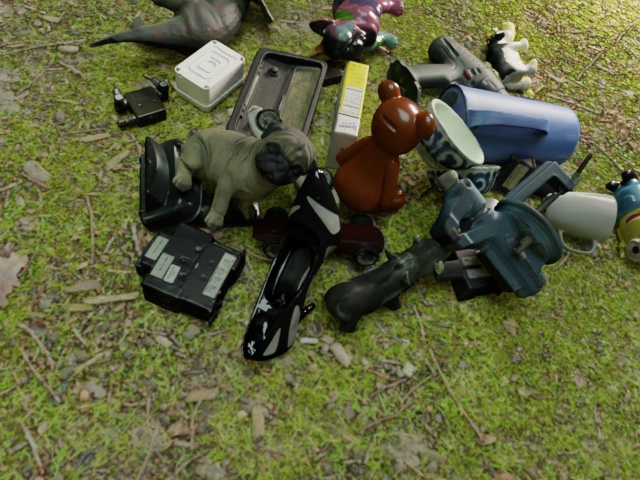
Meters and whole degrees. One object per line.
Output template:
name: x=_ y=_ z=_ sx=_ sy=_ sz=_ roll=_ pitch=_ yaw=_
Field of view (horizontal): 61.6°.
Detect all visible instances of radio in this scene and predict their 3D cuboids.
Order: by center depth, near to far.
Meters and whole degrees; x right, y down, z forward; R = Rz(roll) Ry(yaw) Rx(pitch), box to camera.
radio: x=-0.075 y=-0.226 z=0.932 sx=0.131 sy=0.073 sz=0.229 roll=15 pitch=57 yaw=-2

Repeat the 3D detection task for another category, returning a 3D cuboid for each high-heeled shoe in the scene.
high-heeled shoe: x=-0.048 y=0.036 z=0.698 sx=0.086 sy=0.248 sz=0.145 roll=20 pitch=30 yaw=35

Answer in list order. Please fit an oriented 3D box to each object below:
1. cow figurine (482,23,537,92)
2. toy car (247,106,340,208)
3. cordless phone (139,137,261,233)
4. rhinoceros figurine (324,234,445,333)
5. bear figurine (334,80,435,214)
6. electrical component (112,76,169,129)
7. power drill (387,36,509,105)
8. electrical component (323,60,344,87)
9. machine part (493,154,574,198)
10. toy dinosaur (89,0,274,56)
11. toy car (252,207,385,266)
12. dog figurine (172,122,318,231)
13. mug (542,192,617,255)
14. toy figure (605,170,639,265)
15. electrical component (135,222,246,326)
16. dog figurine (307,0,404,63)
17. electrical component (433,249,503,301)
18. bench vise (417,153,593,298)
cow figurine: x=0.382 y=-0.387 z=1.127 sx=0.098 sy=0.068 sz=0.167 roll=-4 pitch=58 yaw=-6
toy car: x=-0.044 y=-0.118 z=0.804 sx=0.056 sy=0.073 sz=0.202 roll=-41 pitch=85 yaw=-8
cordless phone: x=-0.184 y=-0.084 z=0.834 sx=0.184 sy=0.088 sz=0.147 roll=3 pitch=57 yaw=-22
rhinoceros figurine: x=0.091 y=0.057 z=0.769 sx=0.190 sy=0.112 sz=0.073 roll=-27 pitch=65 yaw=-15
bear figurine: x=0.102 y=-0.136 z=0.820 sx=0.120 sy=0.195 sz=0.132 roll=42 pitch=31 yaw=18
electrical component: x=-0.303 y=-0.236 z=0.912 sx=0.102 sy=0.045 sz=0.078 roll=-19 pitch=63 yaw=-21
power drill: x=0.248 y=-0.300 z=1.037 sx=0.207 sy=0.086 sz=0.232 roll=-19 pitch=63 yaw=-17
electrical component: x=0.012 y=-0.329 z=1.043 sx=0.094 sy=0.021 sz=0.063 roll=-21 pitch=65 yaw=-21
machine part: x=0.380 y=-0.100 z=0.948 sx=0.139 sy=0.084 sz=0.039 roll=16 pitch=33 yaw=-11
toy dinosaur: x=-0.217 y=-0.421 z=1.007 sx=0.192 sy=0.131 sz=0.405 roll=30 pitch=64 yaw=9
toy car: x=-0.002 y=-0.002 z=0.820 sx=0.202 sy=0.053 sz=0.089 roll=3 pitch=43 yaw=-8
dog figurine: x=-0.104 y=-0.125 z=0.741 sx=0.172 sy=0.190 sz=0.121 roll=50 pitch=38 yaw=-1
mug: x=0.431 y=-0.032 z=0.915 sx=0.107 sy=0.080 sz=0.109 roll=13 pitch=85 yaw=8
toy figure: x=0.565 y=-0.033 z=0.933 sx=0.089 sy=0.082 sz=0.180 roll=3 pitch=56 yaw=-7
electrical component: x=-0.186 y=0.043 z=0.755 sx=0.134 sy=0.058 sz=0.115 roll=24 pitch=55 yaw=5
dog figurine: x=0.047 y=-0.417 z=1.040 sx=0.219 sy=0.108 sz=0.192 roll=-27 pitch=61 yaw=-30
electrical component: x=0.225 y=0.054 z=0.832 sx=0.119 sy=0.047 sz=0.075 roll=-10 pitch=60 yaw=-16
bench vise: x=0.286 y=-0.044 z=0.796 sx=0.240 sy=0.128 sz=0.224 roll=-38 pitch=79 yaw=-12
